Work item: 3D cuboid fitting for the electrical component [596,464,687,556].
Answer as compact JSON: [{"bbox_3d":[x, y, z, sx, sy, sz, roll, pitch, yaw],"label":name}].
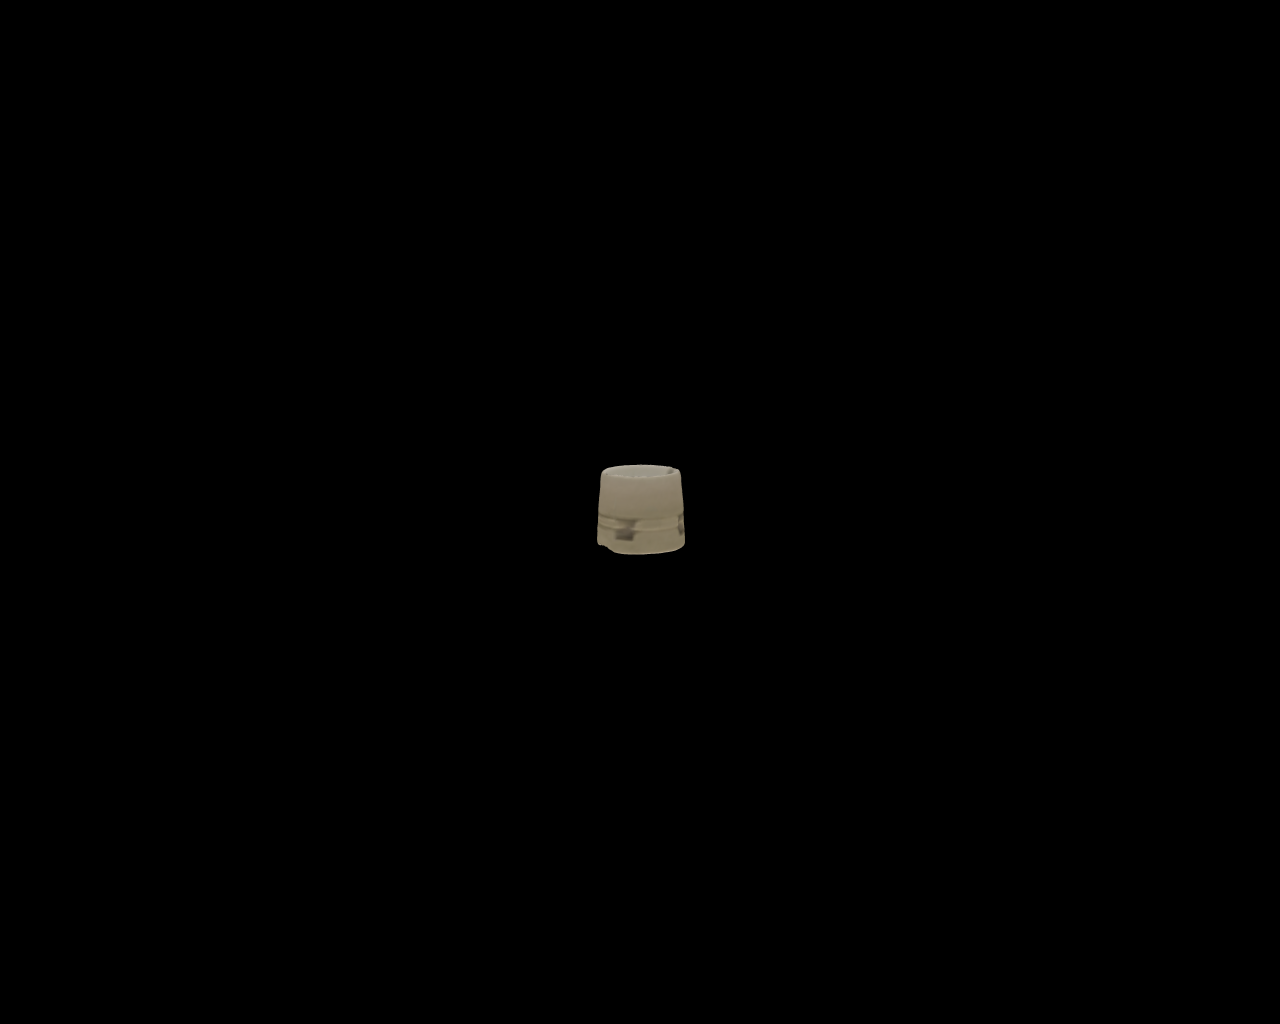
[{"bbox_3d":[0.001,-0.003,0.650,0.055,0.047,0.055,0,11,0],"label":"electrical component"}]
